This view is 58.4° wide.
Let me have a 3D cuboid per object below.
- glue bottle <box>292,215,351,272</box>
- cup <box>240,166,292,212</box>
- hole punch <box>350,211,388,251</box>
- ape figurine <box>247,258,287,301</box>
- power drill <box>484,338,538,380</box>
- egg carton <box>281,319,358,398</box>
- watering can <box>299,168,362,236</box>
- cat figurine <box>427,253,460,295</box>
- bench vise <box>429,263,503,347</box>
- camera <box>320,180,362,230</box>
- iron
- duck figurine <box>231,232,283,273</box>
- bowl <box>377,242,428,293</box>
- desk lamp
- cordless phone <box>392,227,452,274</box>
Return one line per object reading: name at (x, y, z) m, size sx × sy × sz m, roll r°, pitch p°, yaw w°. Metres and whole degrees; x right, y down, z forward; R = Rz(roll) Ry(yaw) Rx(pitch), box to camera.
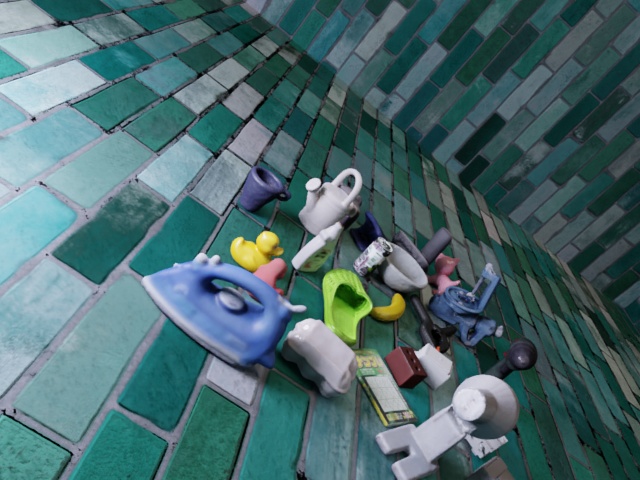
glue bottle at (0.012, 0.005, 1.306) m, size 0.078 × 0.173 × 0.037 m, roll 4°, pitch 43°, yaw -53°
cup at (-0.136, -0.108, 1.367) m, size 0.118 × 0.095 × 0.091 m, roll 30°, pitch 27°, yaw -25°
hole punch at (0.157, -0.018, 1.656) m, size 0.101 × 0.091 × 0.108 m, roll 19°, pitch 33°, yaw -41°
ape figurine at (-0.098, 0.074, 1.127) m, size 0.076 × 0.092 × 0.077 m, roll 20°, pitch 32°, yaw -40°
power drill at (0.441, 0.316, 1.382) m, size 0.075 × 0.208 × 0.230 m, roll 48°, pitch 25°, yaw 14°
egg carton at (0.002, 0.218, 1.065) m, size 0.150 × 0.069 × 0.107 m, roll 43°, pitch 24°, yaw 2°
watering can at (0.035, -0.105, 1.496) m, size 0.173 × 0.194 × 0.100 m, roll 2°, pitch 46°, yaw -55°
cat figurine at (0.387, 0.103, 1.763) m, size 0.067 × 0.117 × 0.127 m, roll 21°, pitch 31°, yaw -38°
bench vise at (0.444, 0.175, 1.606) m, size 0.208 × 0.219 × 0.121 m, roll 34°, pitch 25°, yaw -17°
camera at (0.041, -0.123, 1.647) m, size 0.137 × 0.100 × 0.143 m, roll 21°, pitch 31°, yaw -38°
iron at (-0.153, 0.096, 0.948) m, size 0.259 × 0.141 × 0.118 m, roll 36°, pitch 25°, yaw -13°
duck figurine at (-0.125, 0.017, 1.189) m, size 0.105 × 0.086 × 0.077 m, roll 30°, pitch 27°, yaw -24°
bowl at (0.213, 0.090, 1.581) m, size 0.168 × 0.074 × 0.167 m, roll 33°, pitch 26°, yaw -18°
desk lamp at (0.247, 0.339, 1.051) m, size 0.204 × 0.213 × 0.117 m, roll 8°, pitch 40°, yaw -51°
cordless phone at (0.299, 0.012, 1.704) m, size 0.094 × 0.185 × 0.147 m, roll 0°, pitch 47°, yaw -56°
